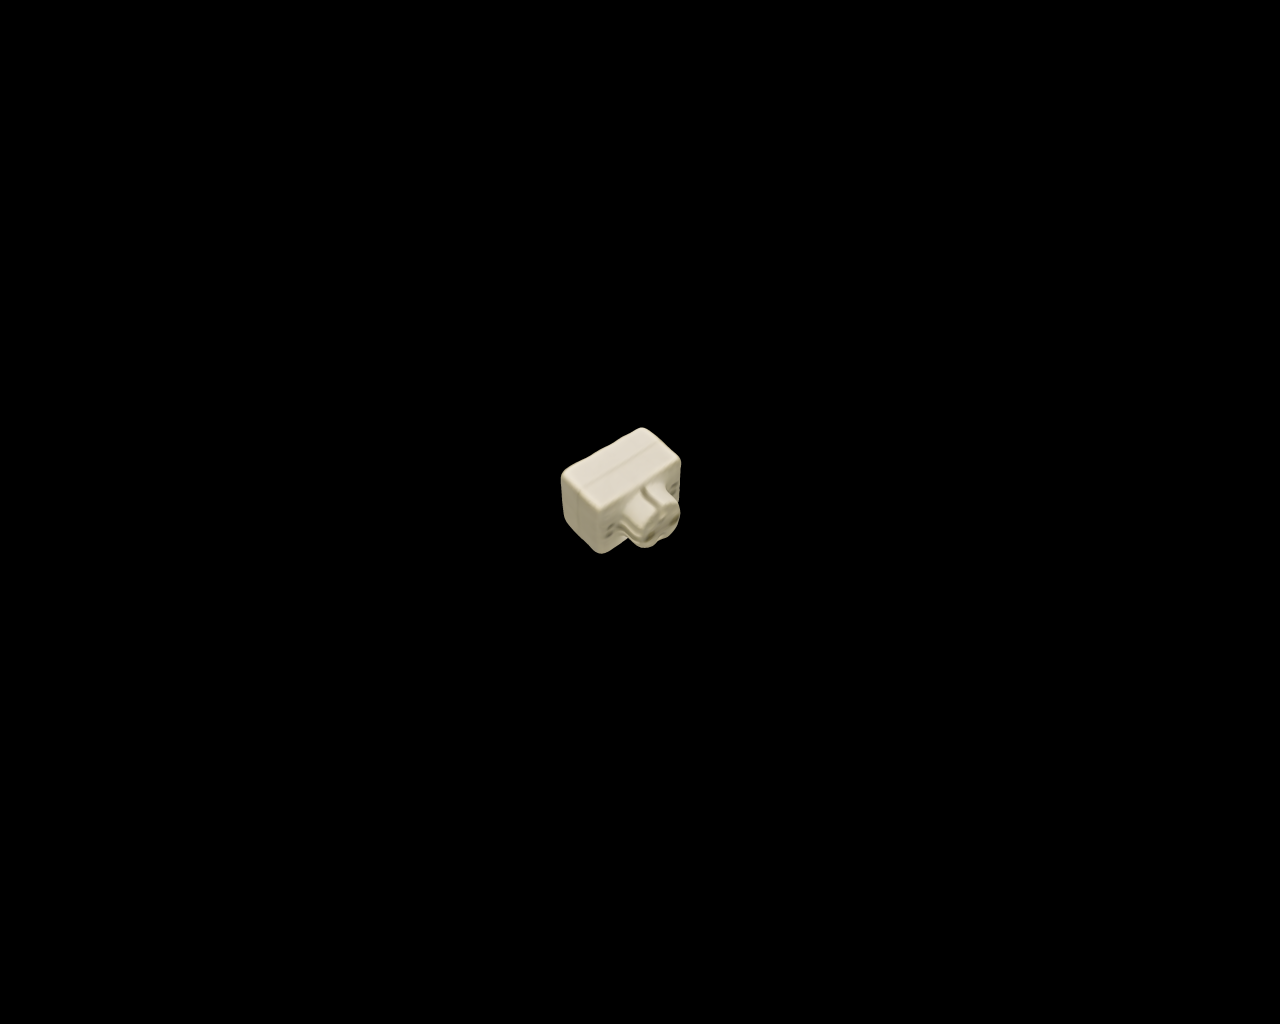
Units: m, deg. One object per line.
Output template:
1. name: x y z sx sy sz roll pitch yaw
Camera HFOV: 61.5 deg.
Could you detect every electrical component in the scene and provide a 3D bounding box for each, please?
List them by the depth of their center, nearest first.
1. electrical component: 0.001 -0.003 0.650 0.066 0.047 0.077 -33 58 -24
